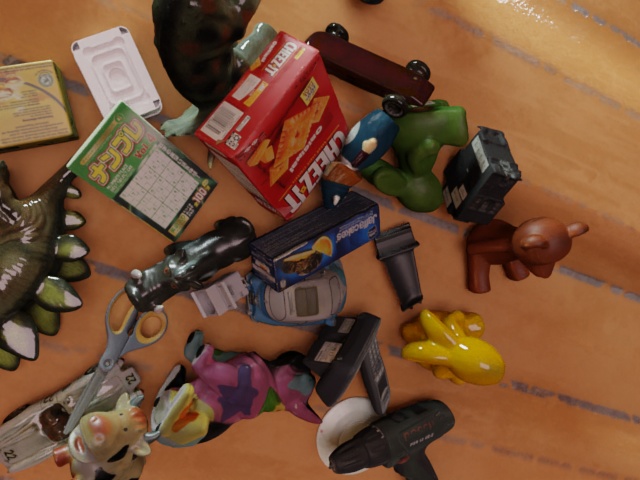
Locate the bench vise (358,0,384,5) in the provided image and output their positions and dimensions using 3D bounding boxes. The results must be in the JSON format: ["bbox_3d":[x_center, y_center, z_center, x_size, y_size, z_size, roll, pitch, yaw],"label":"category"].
[{"bbox_3d":[0.056,-0.466,0.755,0.240,0.129,0.223,23,90,-25],"label":"bench vise"}]

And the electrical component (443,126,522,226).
[{"bbox_3d":[0.246,-0.092,0.841,0.058,0.134,0.115,13,48,-15],"label":"electrical component"}]

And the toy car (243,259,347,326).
[{"bbox_3d":[-0.027,0.077,0.790,0.162,0.103,0.109,-5,96,-19],"label":"toy car"}]

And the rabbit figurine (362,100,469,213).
[{"bbox_3d":[0.146,-0.116,0.821,0.159,0.121,0.170,-12,114,-12],"label":"rabbit figurine"}]

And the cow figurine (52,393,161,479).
[{"bbox_3d":[-0.271,0.274,0.698,0.127,0.194,0.086,-25,61,-23],"label":"cow figurine"}]

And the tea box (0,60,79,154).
[{"bbox_3d":[-0.404,-0.159,0.670,0.170,0.068,0.098,-13,99,-17],"label":"tea box"}]

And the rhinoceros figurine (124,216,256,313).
[{"bbox_3d":[-0.172,0.035,0.737,0.190,0.112,0.073,-30,105,-20],"label":"rhinoceros figurine"}]

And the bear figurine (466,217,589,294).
[{"bbox_3d":[0.319,0.024,0.841,0.120,0.196,0.131,-18,101,-18],"label":"bear figurine"}]

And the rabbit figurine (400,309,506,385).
[{"bbox_3d":[0.210,0.164,0.834,0.162,0.173,0.122,28,91,-22],"label":"rabbit figurine"}]

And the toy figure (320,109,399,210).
[{"bbox_3d":[0.049,-0.112,0.763,0.058,0.064,0.154,44,102,21],"label":"toy figure"}]

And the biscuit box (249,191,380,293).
[{"bbox_3d":[-0.002,-0.002,0.775,0.203,0.063,0.059,-28,130,-30],"label":"biscuit box"}]

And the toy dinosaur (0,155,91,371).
[{"bbox_3d":[-0.419,0.069,0.667,0.198,0.105,0.471,41,82,-16],"label":"toy dinosaur"}]

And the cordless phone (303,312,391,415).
[{"bbox_3d":[0.058,0.218,0.822,0.146,0.089,0.184,-52,129,-50],"label":"cordless phone"}]

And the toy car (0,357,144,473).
[{"bbox_3d":[-0.341,0.235,0.732,0.202,0.056,0.073,-29,103,-12],"label":"toy car"}]

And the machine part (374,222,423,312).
[{"bbox_3d":[0.133,0.045,0.869,0.084,0.039,0.138,-17,98,-20],"label":"machine part"}]

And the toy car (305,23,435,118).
[{"bbox_3d":[0.066,-0.243,0.779,0.202,0.053,0.089,28,64,10],"label":"toy car"}]

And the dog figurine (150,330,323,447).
[{"bbox_3d":[-0.108,0.233,0.776,0.219,0.108,0.191,31,78,-20],"label":"dog figurine"}]

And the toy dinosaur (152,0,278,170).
[{"bbox_3d":[-0.134,-0.239,0.630,0.131,0.404,0.192,21,67,12],"label":"toy dinosaur"}]

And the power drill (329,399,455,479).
[{"bbox_3d":[0.130,0.376,0.868,0.232,0.086,0.207,-23,98,-28],"label":"power drill"}]
